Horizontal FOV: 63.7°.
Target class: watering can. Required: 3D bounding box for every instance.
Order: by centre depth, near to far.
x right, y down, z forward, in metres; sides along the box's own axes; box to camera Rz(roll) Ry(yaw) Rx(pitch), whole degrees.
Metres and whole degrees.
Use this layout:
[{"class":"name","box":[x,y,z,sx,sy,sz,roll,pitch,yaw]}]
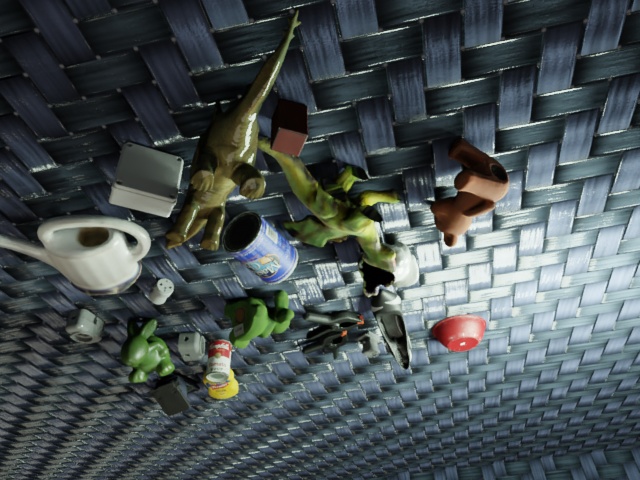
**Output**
[{"class":"watering can","box":[-0.521,0.026,1.077,0.348,0.106,0.219,-4,142,-1]}]

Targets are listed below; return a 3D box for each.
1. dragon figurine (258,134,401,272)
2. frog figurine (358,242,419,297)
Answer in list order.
[{"class":"dragon figurine","box":[0.003,-0.052,1.041,0.408,0.125,0.238,29,139,-13]},{"class":"frog figurine","box":[0.170,0.058,1.205,0.161,0.124,0.134,-20,146,-42]}]
